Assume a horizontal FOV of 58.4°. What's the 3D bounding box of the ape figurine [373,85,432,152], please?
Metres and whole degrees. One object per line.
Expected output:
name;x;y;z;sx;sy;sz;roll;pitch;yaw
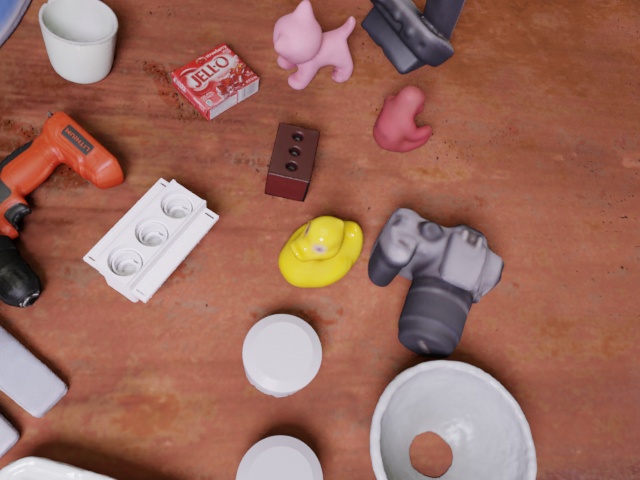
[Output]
ape figurine;0.109;-0.161;0.737;0.076;0.092;0.077;-21;70;-19

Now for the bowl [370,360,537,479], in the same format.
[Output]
bowl;0.122;0.210;0.573;0.167;0.074;0.167;4;64;-9

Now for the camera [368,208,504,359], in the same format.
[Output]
camera;0.122;0.049;0.635;0.143;0.101;0.137;24;63;1

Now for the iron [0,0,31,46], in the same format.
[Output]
iron;-0.435;-0.307;0.671;0.118;0.141;0.258;10;63;-6

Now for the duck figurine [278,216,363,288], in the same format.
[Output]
duck figurine;0.006;0.002;0.642;0.105;0.086;0.077;-26;72;-21

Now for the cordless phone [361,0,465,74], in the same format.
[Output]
cordless phone;0.137;-0.334;0.773;0.094;0.185;0.147;-33;75;-23

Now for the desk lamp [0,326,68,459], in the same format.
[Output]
desk lamp;-0.333;0.072;0.470;0.203;0.213;0.118;36;64;7

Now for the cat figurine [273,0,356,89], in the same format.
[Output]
cat figurine;-0.010;-0.259;0.746;0.128;0.117;0.067;-19;70;-19
